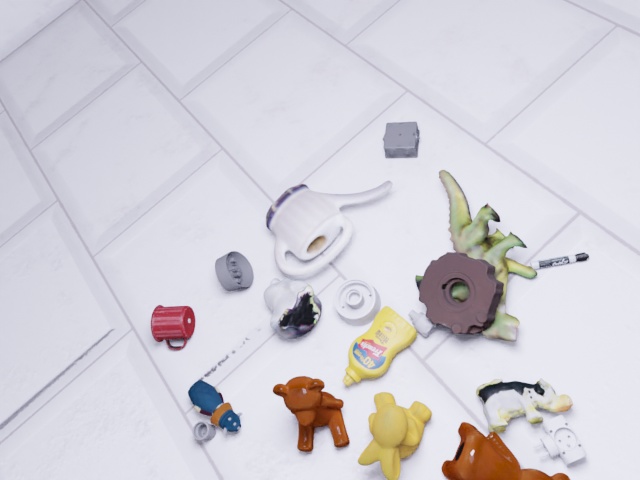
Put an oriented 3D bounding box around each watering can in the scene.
[{"bbox_3d":[0.004,-0.066,1.305,0.349,0.102,0.227,-46,60,-8],"label":"watering can"}]

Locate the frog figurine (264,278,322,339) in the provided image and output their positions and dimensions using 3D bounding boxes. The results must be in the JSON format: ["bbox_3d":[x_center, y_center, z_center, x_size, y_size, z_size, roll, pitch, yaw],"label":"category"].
[{"bbox_3d":[-0.074,0.159,1.235,0.160,0.121,0.138,9,73,60],"label":"frog figurine"}]

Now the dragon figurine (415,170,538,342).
[{"bbox_3d":[0.320,0.047,1.160,0.242,0.120,0.417,-39,58,5],"label":"dragon figurine"}]
